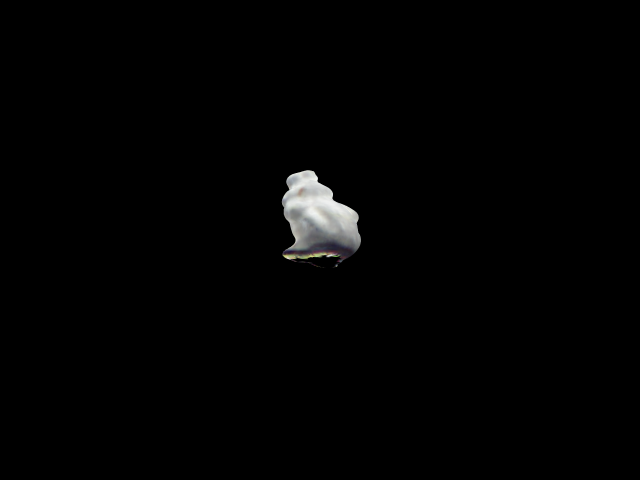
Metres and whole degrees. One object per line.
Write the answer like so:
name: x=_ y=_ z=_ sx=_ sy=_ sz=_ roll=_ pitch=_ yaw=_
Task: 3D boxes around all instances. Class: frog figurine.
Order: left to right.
frog figurine: x=0.003 y=-0.043 z=0.850 sx=0.137 sy=0.161 sz=0.121 roll=8 pitch=-17 yaw=-27
